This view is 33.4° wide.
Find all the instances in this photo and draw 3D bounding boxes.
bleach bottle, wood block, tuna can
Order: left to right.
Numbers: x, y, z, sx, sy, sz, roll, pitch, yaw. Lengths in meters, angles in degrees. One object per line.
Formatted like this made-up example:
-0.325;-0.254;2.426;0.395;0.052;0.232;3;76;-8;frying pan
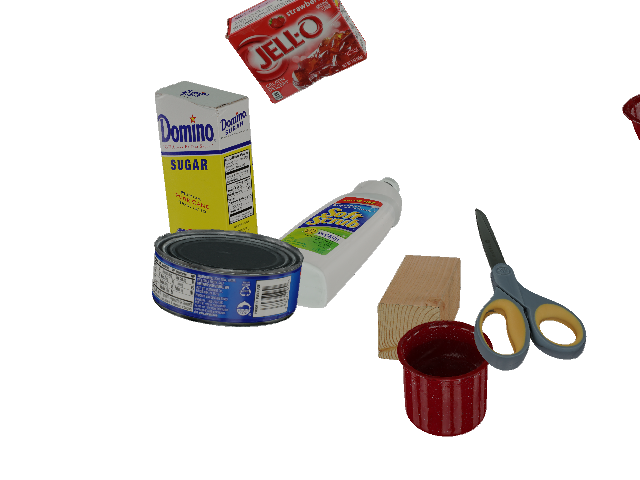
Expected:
-0.054;0.021;0.615;0.086;0.034;0.086;6;14;-2;tuna can
0.025;-0.012;1.321;0.103;0.068;0.250;14;36;25;bleach bottle
0.152;0.099;1.610;0.091;0.090;0.205;4;20;15;wood block

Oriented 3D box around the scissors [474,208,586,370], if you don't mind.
0.171;0.037;0.891;0.096;0.016;0.201;7;38;7;scissors

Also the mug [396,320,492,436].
0.127;0.132;1.064;0.093;0.081;0.117;8;35;19;mug

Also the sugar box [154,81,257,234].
-0.105;-0.053;0.996;0.093;0.176;0.048;19;35;41;sugar box

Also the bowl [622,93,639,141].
0.357;-0.096;0.969;0.162;0.055;0.162;-5;23;2;bowl

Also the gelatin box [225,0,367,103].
-0.019;-0.157;0.838;0.089;0.030;0.073;-23;-51;18;gelatin box
